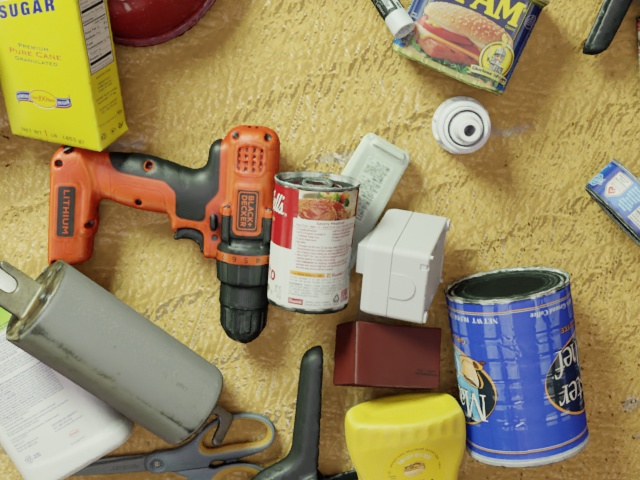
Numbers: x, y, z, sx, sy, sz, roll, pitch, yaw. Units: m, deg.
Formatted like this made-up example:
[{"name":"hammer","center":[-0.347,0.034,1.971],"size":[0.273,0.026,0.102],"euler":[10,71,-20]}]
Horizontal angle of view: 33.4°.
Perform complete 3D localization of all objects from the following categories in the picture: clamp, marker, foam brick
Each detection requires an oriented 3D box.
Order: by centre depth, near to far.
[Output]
[{"name":"marker","center":[0.036,-0.210,0.836],"size":[0.020,0.020,0.121],"euler":[-32,73,6]},{"name":"clamp","center":[0.239,-0.244,0.843],"size":[0.171,0.039,0.120],"euler":[-44,103,2]},{"name":"foam brick","center":[0.055,0.097,0.886],"size":[0.078,0.051,0.053],"euler":[7,80,-19]},{"name":"clamp","center":[-0.009,0.204,0.924],"size":[0.210,0.036,0.164],"euler":[-44,101,3]}]

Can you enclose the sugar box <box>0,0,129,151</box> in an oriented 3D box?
[{"name":"sugar box","center":[-0.206,-0.160,0.812],"size":[0.093,0.048,0.176],"euler":[11,128,23]}]

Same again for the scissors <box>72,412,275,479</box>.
[{"name":"scissors","center":[-0.129,0.211,0.944],"size":[0.202,0.016,0.096],"euler":[-20,100,4]}]

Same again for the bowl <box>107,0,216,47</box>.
[{"name":"bowl","center":[-0.153,-0.230,0.824],"size":[0.162,0.055,0.162],"euler":[2,102,11]}]

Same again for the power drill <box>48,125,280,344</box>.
[{"name":"power drill","center":[-0.127,-0.008,0.882],"size":[0.187,0.057,0.184],"euler":[4,102,-2]}]

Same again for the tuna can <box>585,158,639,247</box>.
[{"name":"tuna can","center":[0.255,-0.024,0.862],"size":[0.034,0.086,0.086],"euler":[-44,98,9]}]

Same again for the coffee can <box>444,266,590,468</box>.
[{"name":"coffee can","center":[0.162,0.102,0.878],"size":[0.103,0.103,0.140],"euler":[-9,101,2]}]

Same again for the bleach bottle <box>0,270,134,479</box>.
[{"name":"bleach bottle","center":[-0.263,0.080,0.896],"size":[0.102,0.068,0.251],"euler":[-30,96,-2]}]

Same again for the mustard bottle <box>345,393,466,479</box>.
[{"name":"mustard bottle","center":[0.075,0.226,0.893],"size":[0.096,0.058,0.192],"euler":[-7,109,-10]}]

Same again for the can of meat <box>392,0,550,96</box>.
[{"name":"can of meat","center":[0.117,-0.171,0.849],"size":[0.102,0.057,0.084],"euler":[23,103,-4]}]

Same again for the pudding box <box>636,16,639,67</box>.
[{"name":"pudding box","center":[0.318,-0.143,0.862],"size":[0.113,0.039,0.090],"euler":[-7,99,-2]}]

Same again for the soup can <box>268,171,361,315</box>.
[{"name":"soup can","center":[-0.006,0.001,0.848],"size":[0.068,0.068,0.102],"euler":[4,104,-1]}]
